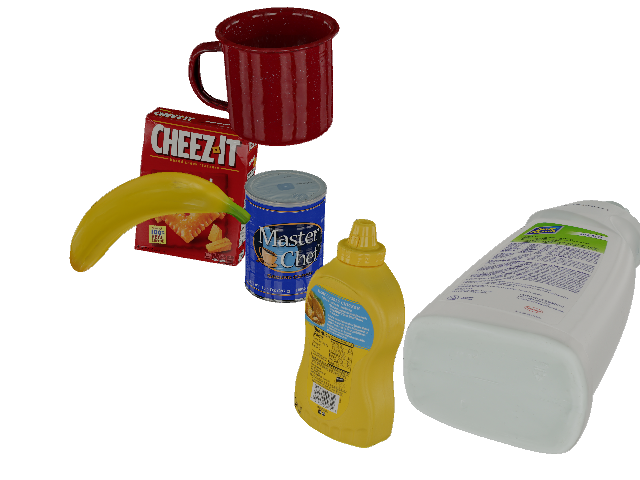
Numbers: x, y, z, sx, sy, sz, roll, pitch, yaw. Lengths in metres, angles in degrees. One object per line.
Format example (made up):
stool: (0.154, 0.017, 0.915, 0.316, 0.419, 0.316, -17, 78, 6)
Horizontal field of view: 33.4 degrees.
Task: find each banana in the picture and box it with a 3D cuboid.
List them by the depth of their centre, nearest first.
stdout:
banana: (-0.159, -0.020, 0.940, 0.198, 0.069, 0.037, -14, 16, 29)

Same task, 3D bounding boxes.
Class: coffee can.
coffee can: (-0.045, -0.006, 1.358, 0.103, 0.140, 0.103, 2, 26, -1)

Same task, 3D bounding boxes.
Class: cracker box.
cracker box: (-0.187, -0.079, 1.610, 0.164, 0.214, 0.072, 10, 20, 6)

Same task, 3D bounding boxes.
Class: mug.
mug: (-0.044, -0.125, 0.817, 0.117, 0.081, 0.093, 1, 31, 4)

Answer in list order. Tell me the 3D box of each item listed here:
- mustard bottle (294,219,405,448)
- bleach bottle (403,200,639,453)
mustard bottle: (0.027, 0.075, 0.919, 0.058, 0.192, 0.096, -12, 26, -42)
bleach bottle: (0.144, 0.030, 0.631, 0.103, 0.068, 0.250, 12, 26, 28)
